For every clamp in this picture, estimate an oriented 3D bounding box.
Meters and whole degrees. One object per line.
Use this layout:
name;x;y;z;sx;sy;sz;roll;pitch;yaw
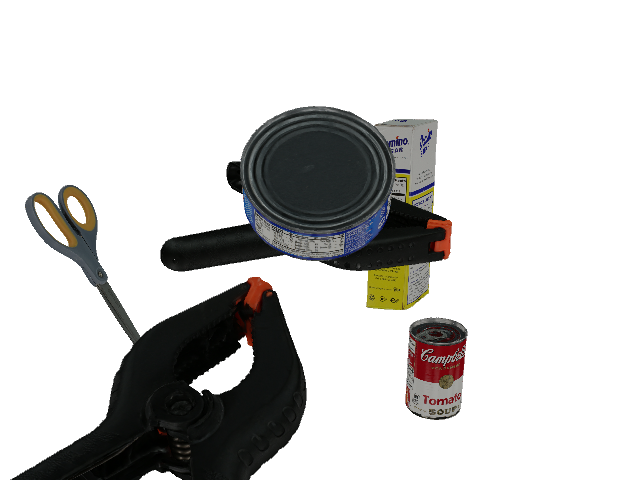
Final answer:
clamp;-0.046;0.082;0.412;0.120;0.039;0.171;24;49;18
clamp;-0.004;-0.017;0.830;0.210;0.036;0.164;3;29;7

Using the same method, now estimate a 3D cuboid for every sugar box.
sugar box;0.079;-0.027;1.030;0.048;0.176;0.093;3;10;20

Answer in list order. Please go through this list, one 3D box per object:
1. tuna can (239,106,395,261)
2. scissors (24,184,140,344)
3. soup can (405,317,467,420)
tuna can;-0.002;-0.032;0.598;0.086;0.086;0.034;0;-32;0
scissors;-0.235;0.021;1.136;0.016;0.201;0.096;-27;23;30
soup can;0.136;0.151;1.261;0.068;0.102;0.068;1;21;-1
